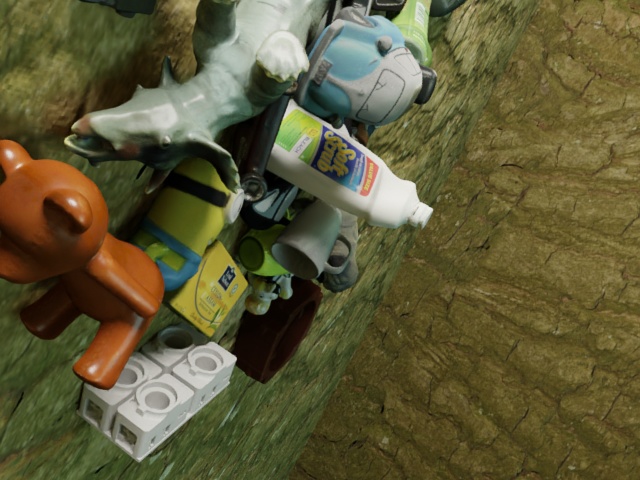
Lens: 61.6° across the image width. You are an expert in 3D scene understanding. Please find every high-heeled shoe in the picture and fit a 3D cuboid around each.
[{"bbox_3d":[-0.037,-0.123,0.790,0.145,0.086,0.248,35,76,-58],"label":"high-heeled shoe"}]

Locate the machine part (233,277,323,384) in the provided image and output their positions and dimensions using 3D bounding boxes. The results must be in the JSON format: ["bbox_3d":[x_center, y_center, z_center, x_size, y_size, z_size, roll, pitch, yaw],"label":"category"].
[{"bbox_3d":[-0.088,0.178,1.117,0.201,0.087,0.200,-38,154,-57],"label":"machine part"}]

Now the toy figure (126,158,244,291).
[{"bbox_3d":[-0.155,-0.011,0.582,0.180,0.082,0.089,-51,133,-8],"label":"toy figure"}]

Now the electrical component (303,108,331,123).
[{"bbox_3d":[0.026,-0.240,0.783,0.134,0.058,0.114,-49,158,-36],"label":"electrical component"}]

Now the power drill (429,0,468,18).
[{"bbox_3d":[0.272,-0.535,1.004,0.232,0.086,0.207,-48,168,-29],"label":"power drill"}]

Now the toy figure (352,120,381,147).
[{"bbox_3d":[0.057,-0.173,0.988,0.154,0.064,0.057,-58,141,-10],"label":"toy figure"}]

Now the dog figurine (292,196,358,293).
[{"bbox_3d":[0.033,-0.029,0.879,0.121,0.191,0.172,-8,142,-12],"label":"dog figurine"}]

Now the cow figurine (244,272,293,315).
[{"bbox_3d":[-0.076,0.054,0.964,0.167,0.068,0.098,-53,157,-36],"label":"cow figurine"}]

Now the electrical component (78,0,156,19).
[{"bbox_3d":[-0.140,-0.200,0.403,0.094,0.021,0.063,-34,150,-60],"label":"electrical component"}]

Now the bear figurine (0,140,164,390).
[{"bbox_3d":[-0.204,0.025,0.430,0.132,0.120,0.195,-52,161,-15],"label":"bear figurine"}]

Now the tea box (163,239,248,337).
[{"bbox_3d":[-0.162,0.054,0.702,0.098,0.068,0.169,-55,163,-15],"label":"tea box"}]

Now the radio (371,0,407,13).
[{"bbox_3d":[0.098,-0.410,0.673,0.131,0.073,0.229,-32,148,-59],"label":"radio"}]

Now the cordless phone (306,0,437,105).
[{"bbox_3d":[0.063,-0.244,0.644,0.089,0.184,0.146,-59,169,-50],"label":"cordless phone"}]

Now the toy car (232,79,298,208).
[{"bbox_3d":[-0.071,-0.135,0.635,0.202,0.053,0.089,-66,-152,24],"label":"toy car"}]

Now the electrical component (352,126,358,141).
[{"bbox_3d":[0.041,-0.189,0.910,0.045,0.078,0.102,-38,159,3],"label":"electrical component"}]

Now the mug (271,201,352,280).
[{"bbox_3d":[-0.002,-0.002,0.797,0.107,0.110,0.080,-59,161,-29],"label":"mug"}]

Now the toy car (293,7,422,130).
[{"bbox_3d":[0.052,-0.167,0.557,0.109,0.103,0.161,-54,169,33],"label":"toy car"}]

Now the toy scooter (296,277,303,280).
[{"bbox_3d":[0.003,-0.012,1.085,0.135,0.075,0.183,-44,160,-45],"label":"toy scooter"}]

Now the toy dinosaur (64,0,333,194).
[{"bbox_3d":[-0.056,-0.201,0.504,0.405,0.131,0.192,-63,-168,-27],"label":"toy dinosaur"}]

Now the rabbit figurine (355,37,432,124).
[{"bbox_3d":[0.105,-0.279,0.917,0.159,0.121,0.170,-57,-176,-38],"label":"rabbit figurine"}]
